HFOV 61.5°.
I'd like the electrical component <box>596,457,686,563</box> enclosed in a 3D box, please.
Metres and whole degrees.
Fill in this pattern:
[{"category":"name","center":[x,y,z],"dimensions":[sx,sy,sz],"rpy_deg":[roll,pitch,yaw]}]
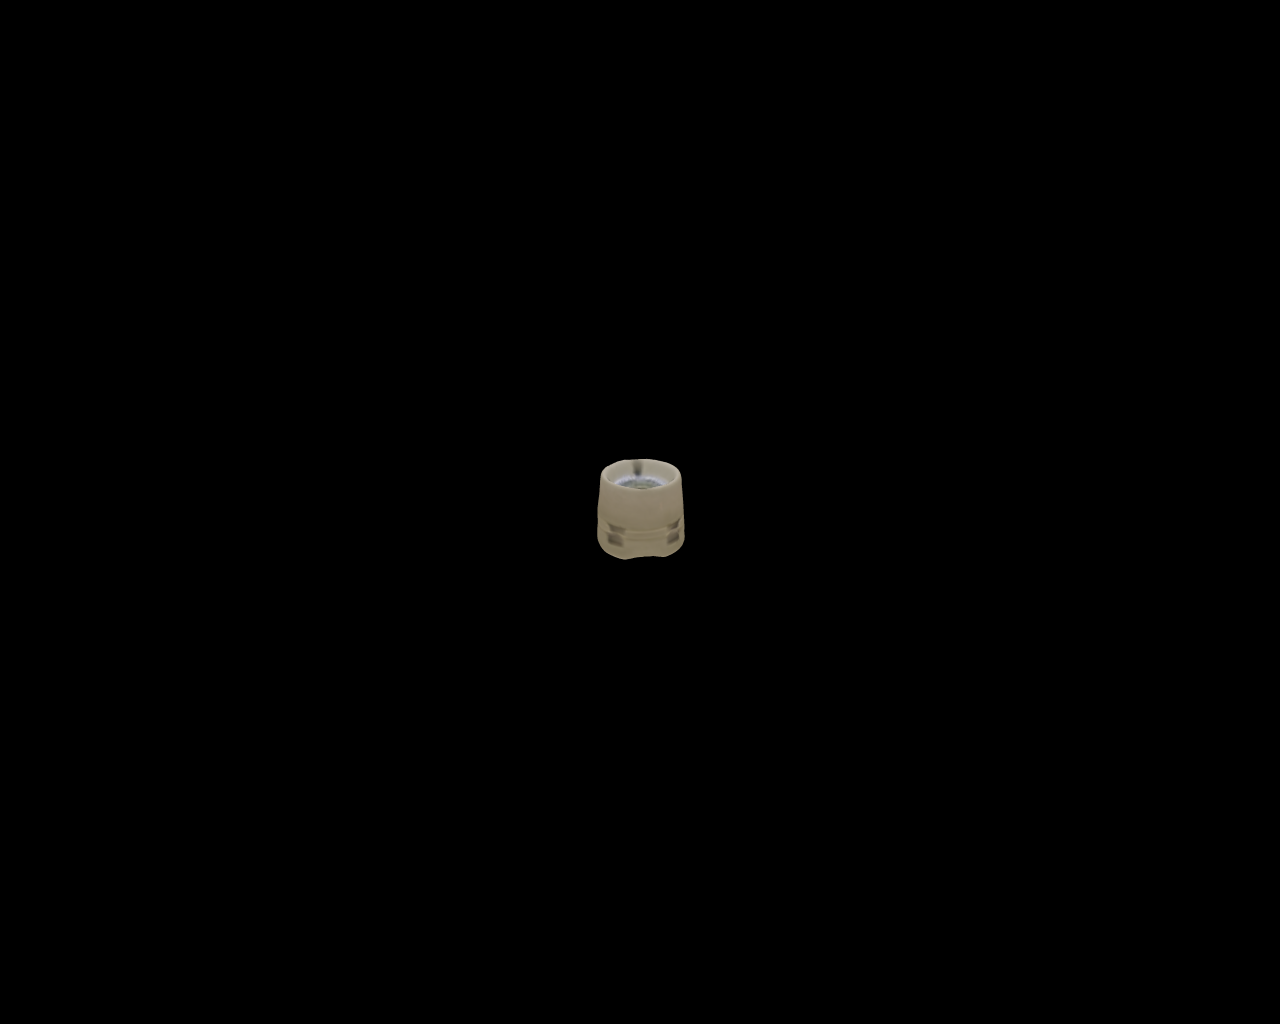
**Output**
[{"category":"electrical component","center":[0.001,-0.003,0.650],"dimensions":[0.055,0.047,0.055],"rpy_deg":[0,26,0]}]
